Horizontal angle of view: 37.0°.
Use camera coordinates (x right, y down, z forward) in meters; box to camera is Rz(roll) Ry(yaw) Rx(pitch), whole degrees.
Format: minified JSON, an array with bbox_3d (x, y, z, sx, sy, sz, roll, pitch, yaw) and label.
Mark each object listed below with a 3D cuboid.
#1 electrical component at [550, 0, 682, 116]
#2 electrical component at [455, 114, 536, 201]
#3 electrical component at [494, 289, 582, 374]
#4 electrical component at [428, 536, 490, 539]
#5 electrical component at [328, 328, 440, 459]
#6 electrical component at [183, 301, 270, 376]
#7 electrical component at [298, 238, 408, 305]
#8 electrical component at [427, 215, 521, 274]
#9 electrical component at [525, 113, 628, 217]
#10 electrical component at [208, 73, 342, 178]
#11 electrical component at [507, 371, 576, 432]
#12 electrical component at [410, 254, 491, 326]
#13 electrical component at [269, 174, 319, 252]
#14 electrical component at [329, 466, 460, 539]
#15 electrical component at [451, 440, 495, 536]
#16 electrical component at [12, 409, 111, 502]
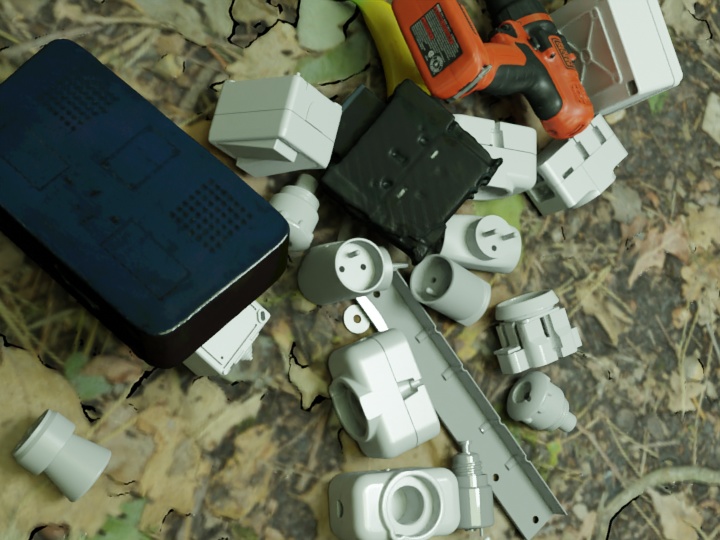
[{"bbox_3d":[0.231,-0.204,0.999,0.056,0.109,0.108,-19,90,-24],"label":"electrical component"},{"bbox_3d":[0.107,-0.097,0.952,0.095,0.054,0.059,7,79,-25],"label":"electrical component"},{"bbox_3d":[0.152,0.052,0.948,0.078,0.058,0.057,-19,93,-27],"label":"electrical component"},{"bbox_3d":[0.088,0.254,0.889,0.076,0.047,0.083,-41,100,-25],"label":"electrical component"},{"bbox_3d":[0.016,0.103,0.875,0.059,0.054,0.095,-22,91,-27],"label":"electrical component"},{"bbox_3d":[-0.121,0.037,0.821,0.096,0.061,0.061,45,64,-20],"label":"electrical component"},{"bbox_3d":[0.000,0.000,0.872,0.079,0.077,0.044,-6,84,-26],"label":"electrical component"},{"bbox_3d":[0.105,-0.025,0.925,0.077,0.079,0.043,8,78,-24],"label":"electrical component"},{"bbox_3d":[0.198,-0.094,0.997,0.089,0.050,0.055,-41,100,-25],"label":"electrical component"},{"bbox_3d":[-0.073,-0.111,0.851,0.062,0.096,0.061,32,66,-49],"label":"electrical component"},{"bbox_3d":[0.164,0.122,0.950,0.062,0.048,0.048,34,69,-25],"label":"electrical component"},{"bbox_3d":[0.083,0.020,0.920,0.081,0.043,0.043,28,68,-49],"label":"electrical component"},{"bbox_3d":[-0.053,-0.049,0.874,0.048,0.048,0.062,33,62,-17],"label":"electrical component"},{"bbox_3d":[0.030,0.188,0.865,0.095,0.059,0.053,0,82,-26],"label":"electrical component"},{"bbox_3d":[0.091,0.183,0.906,0.040,0.040,0.078,1,81,-25],"label":"electrical component"},{"bbox_3d":[-0.213,0.132,0.767,0.055,0.045,0.045,41,67,-14],"label":"electrical component"}]
